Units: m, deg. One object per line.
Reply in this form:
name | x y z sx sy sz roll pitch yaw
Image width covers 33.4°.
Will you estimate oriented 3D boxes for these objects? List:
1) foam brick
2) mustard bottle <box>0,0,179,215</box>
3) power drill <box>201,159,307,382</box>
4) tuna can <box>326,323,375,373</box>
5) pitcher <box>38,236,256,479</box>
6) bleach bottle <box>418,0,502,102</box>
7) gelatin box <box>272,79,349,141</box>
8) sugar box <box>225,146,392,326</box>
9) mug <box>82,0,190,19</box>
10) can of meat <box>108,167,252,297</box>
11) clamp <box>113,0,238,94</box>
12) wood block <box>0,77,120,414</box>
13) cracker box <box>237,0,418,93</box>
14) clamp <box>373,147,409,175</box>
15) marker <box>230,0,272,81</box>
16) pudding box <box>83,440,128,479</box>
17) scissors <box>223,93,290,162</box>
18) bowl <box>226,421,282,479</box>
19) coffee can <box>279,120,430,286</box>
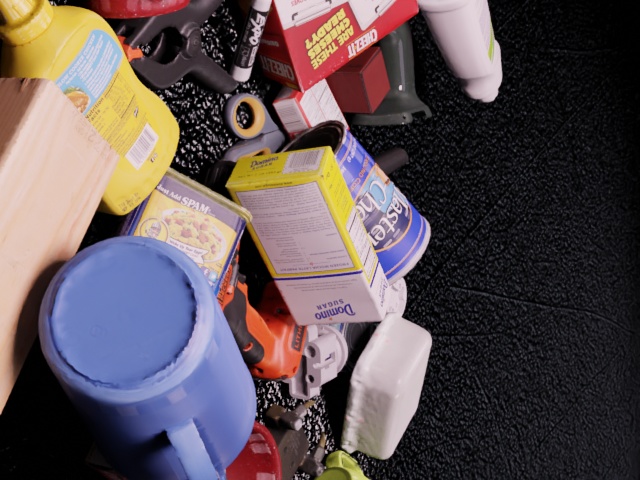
foam brick | 0.024 -0.167 1.110 0.053 0.078 0.051 -56 141 -39
mustard bottle | -0.175 -0.109 0.769 0.096 0.058 0.191 -60 144 -24
power drill | -0.073 0.041 0.990 0.187 0.057 0.184 43 55 -53
tuna can | 0.030 0.107 1.210 0.086 0.034 0.086 -16 108 -60
pitcher | -0.111 0.098 0.742 0.243 0.149 0.145 90 20 -68
bleach bottle | 0.173 -0.238 1.255 0.250 0.068 0.102 56 40 -56
gelatin box | -0.009 -0.124 1.073 0.089 0.030 0.073 62 33 -31
sugar box | -0.006 0.001 0.958 0.048 0.093 0.176 -71 146 -42
mug | -0.132 -0.208 0.781 0.093 0.117 0.081 -18 118 -31
can of meat | -0.117 -0.001 0.864 0.102 0.058 0.084 29 68 -21
clamp | -0.115 -0.161 0.896 0.171 0.039 0.120 -37 132 -46
wood block | -0.221 0.006 0.672 0.090 0.091 0.206 54 49 -50
cracker box | -0.006 -0.273 0.994 0.164 0.072 0.213 -38 132 -23
clamp | 0.032 -0.057 1.178 0.209 0.036 0.164 37 70 -55
marker | -0.058 -0.194 0.951 0.020 0.020 0.121 -51 168 -46
pudding box | -0.140 0.157 0.898 0.090 0.039 0.113 55 48 -50
scissors | -0.043 -0.119 1.058 0.201 0.016 0.096 -46 133 -50
bowl | -0.097 0.241 0.974 0.161 0.055 0.162 -16 108 -60
coffee can | 0.025 -0.030 1.026 0.140 0.103 0.102 47 51 -26
